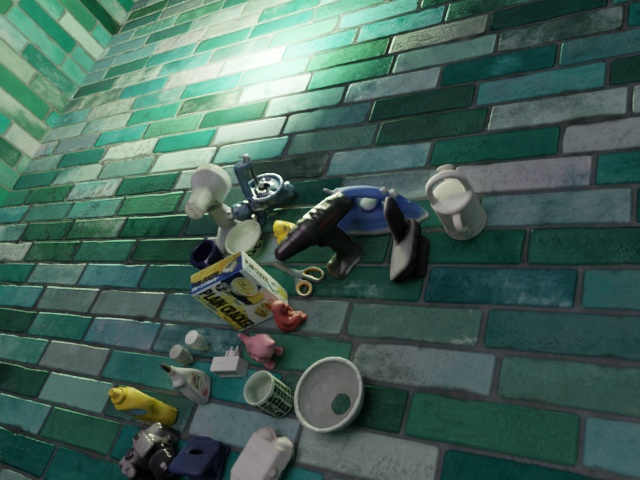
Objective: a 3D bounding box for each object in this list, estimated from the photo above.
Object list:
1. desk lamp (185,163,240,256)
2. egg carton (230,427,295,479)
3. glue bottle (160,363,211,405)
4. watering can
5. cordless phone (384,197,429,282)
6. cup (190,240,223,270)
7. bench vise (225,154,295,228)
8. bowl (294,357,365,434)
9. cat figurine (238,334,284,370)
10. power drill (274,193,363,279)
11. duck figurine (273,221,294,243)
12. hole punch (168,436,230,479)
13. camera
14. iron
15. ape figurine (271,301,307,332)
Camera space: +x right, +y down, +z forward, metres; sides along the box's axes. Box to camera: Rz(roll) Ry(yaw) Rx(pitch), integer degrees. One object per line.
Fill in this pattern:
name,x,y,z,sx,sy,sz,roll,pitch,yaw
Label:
desk lamp,-0.311,-0.092,1.707,0.117,0.214,0.203,-15,50,25
egg carton,-0.124,0.487,1.239,0.107,0.070,0.150,17,68,41
glue bottle,-0.335,0.344,1.418,0.037,0.174,0.078,-22,48,19
watering can,0.301,-0.096,1.306,0.101,0.195,0.172,-36,45,6
cordless phone,0.178,-0.001,1.324,0.094,0.186,0.147,-12,52,27
cup,-0.314,0.068,1.671,0.091,0.095,0.117,-34,45,8
bench vise,-0.197,-0.134,1.656,0.207,0.220,0.121,-49,45,-8
bowl,0.031,0.343,1.239,0.167,0.075,0.167,-18,49,22
cat figurine,-0.150,0.259,1.397,0.127,0.118,0.067,18,69,42
power drill,0.013,0.005,1.415,0.075,0.209,0.230,30,77,44
duck figurine,-0.099,-0.023,1.600,0.077,0.086,0.104,-34,45,8
hole punch,-0.279,0.502,1.317,0.108,0.091,0.101,-6,55,31
camera,-0.400,0.529,1.372,0.143,0.101,0.136,-50,45,-9
iron,0.135,-0.095,1.456,0.257,0.142,0.119,-2,57,33
ape figurine,-0.088,0.183,1.430,0.076,0.092,0.077,-37,44,5
